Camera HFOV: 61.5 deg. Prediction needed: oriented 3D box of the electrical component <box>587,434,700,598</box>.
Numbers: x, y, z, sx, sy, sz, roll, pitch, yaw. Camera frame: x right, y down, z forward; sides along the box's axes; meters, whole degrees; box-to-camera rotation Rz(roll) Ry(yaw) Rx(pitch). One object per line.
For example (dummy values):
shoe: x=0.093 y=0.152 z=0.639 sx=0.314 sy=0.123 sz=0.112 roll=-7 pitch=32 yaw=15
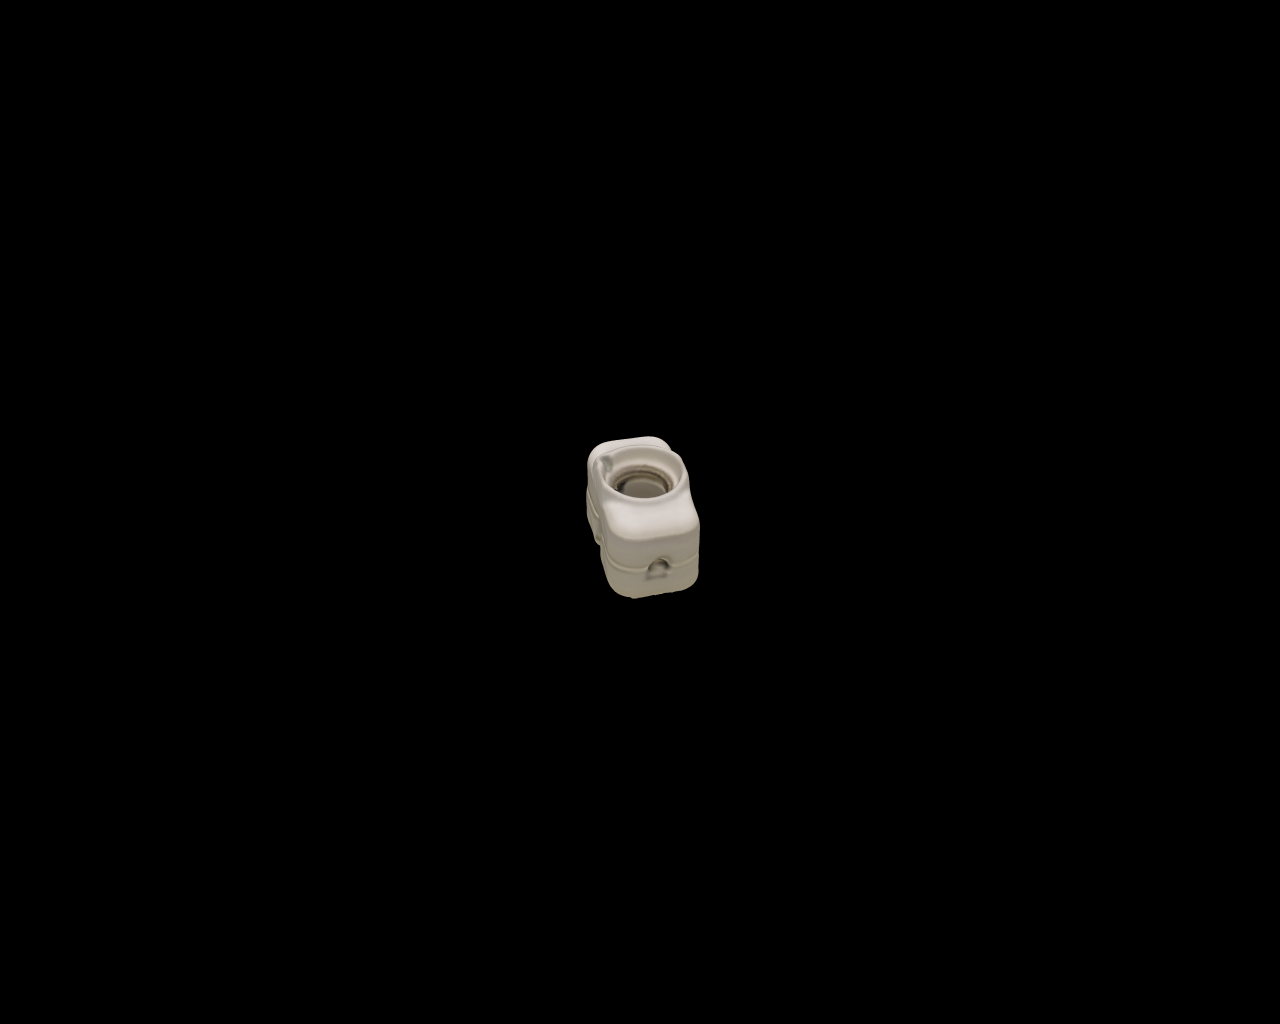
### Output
electrical component: x=0.001 y=-0.003 z=0.650 sx=0.054 sy=0.059 sz=0.095 roll=-8 pitch=40 yaw=-10
